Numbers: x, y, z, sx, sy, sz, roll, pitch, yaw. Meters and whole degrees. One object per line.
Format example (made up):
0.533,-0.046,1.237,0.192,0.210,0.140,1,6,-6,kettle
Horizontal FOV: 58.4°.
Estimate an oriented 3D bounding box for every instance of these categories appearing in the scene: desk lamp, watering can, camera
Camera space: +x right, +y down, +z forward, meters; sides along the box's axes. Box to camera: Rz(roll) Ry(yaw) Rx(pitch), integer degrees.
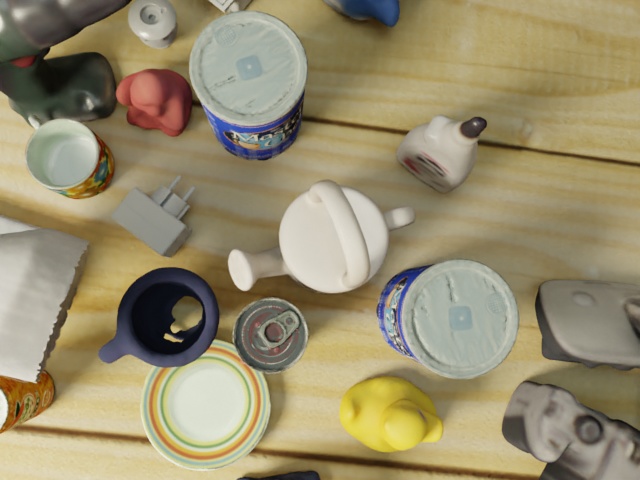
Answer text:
-0.287,0.033,0.493,0.203,0.213,0.118,18,84,-2,desk lamp
0.006,0.004,0.528,0.173,0.194,0.101,-41,89,-7,watering can
0.253,0.234,0.573,0.143,0.100,0.137,30,83,-1,camera

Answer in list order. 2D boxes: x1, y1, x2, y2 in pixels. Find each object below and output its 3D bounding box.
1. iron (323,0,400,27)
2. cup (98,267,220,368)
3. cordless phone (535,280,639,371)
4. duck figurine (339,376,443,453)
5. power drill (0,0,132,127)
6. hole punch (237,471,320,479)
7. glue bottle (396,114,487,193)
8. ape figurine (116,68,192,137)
0.008,-0.348,0.586,0.258,0.141,0.119,38,83,0,iron
-0.151,0.081,0.559,0.118,0.095,0.092,-32,88,-6,cup
0.305,0.084,0.548,0.147,0.185,0.094,1,85,-4,cordless phone
0.073,0.180,0.572,0.104,0.086,0.077,10,84,-3,duck figurine
-0.260,-0.171,0.516,0.229,0.208,0.076,-13,86,-5,power drill
-0.042,0.289,0.550,0.101,0.091,0.109,-4,85,-5,hole punch
0.125,-0.091,0.556,0.078,0.173,0.037,33,83,0,glue bottle
-0.167,-0.144,0.579,0.076,0.092,0.078,-37,88,-6,ape figurine
